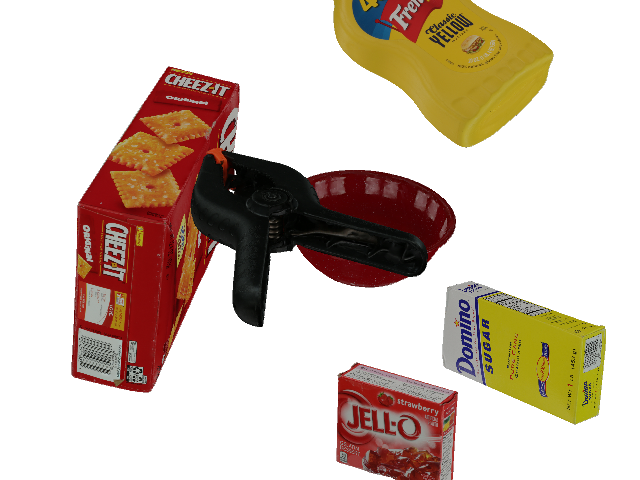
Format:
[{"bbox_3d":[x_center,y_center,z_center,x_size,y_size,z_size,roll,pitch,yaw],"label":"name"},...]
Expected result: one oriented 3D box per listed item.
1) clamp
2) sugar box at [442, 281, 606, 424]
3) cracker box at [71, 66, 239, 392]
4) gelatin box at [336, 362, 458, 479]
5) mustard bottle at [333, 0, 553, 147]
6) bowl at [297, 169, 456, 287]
[{"bbox_3d":[-0.034,-0.006,0.634,0.120,0.039,0.172,-17,33,-37],"label":"clamp"},{"bbox_3d":[0.199,0.109,1.071,0.048,0.093,0.177,-12,20,-41],"label":"sugar box"},{"bbox_3d":[-0.124,-0.013,0.832,0.072,0.164,0.213,14,36,3],"label":"cracker box"},{"bbox_3d":[0.054,0.137,0.784,0.089,0.073,0.030,13,22,31],"label":"gelatin box"},{"bbox_3d":[0.067,-0.155,0.774,0.096,0.192,0.058,-40,-23,-20],"label":"mustard bottle"},{"bbox_3d":[0.041,-0.004,0.982,0.162,0.055,0.162,3,31,-2],"label":"bowl"}]
